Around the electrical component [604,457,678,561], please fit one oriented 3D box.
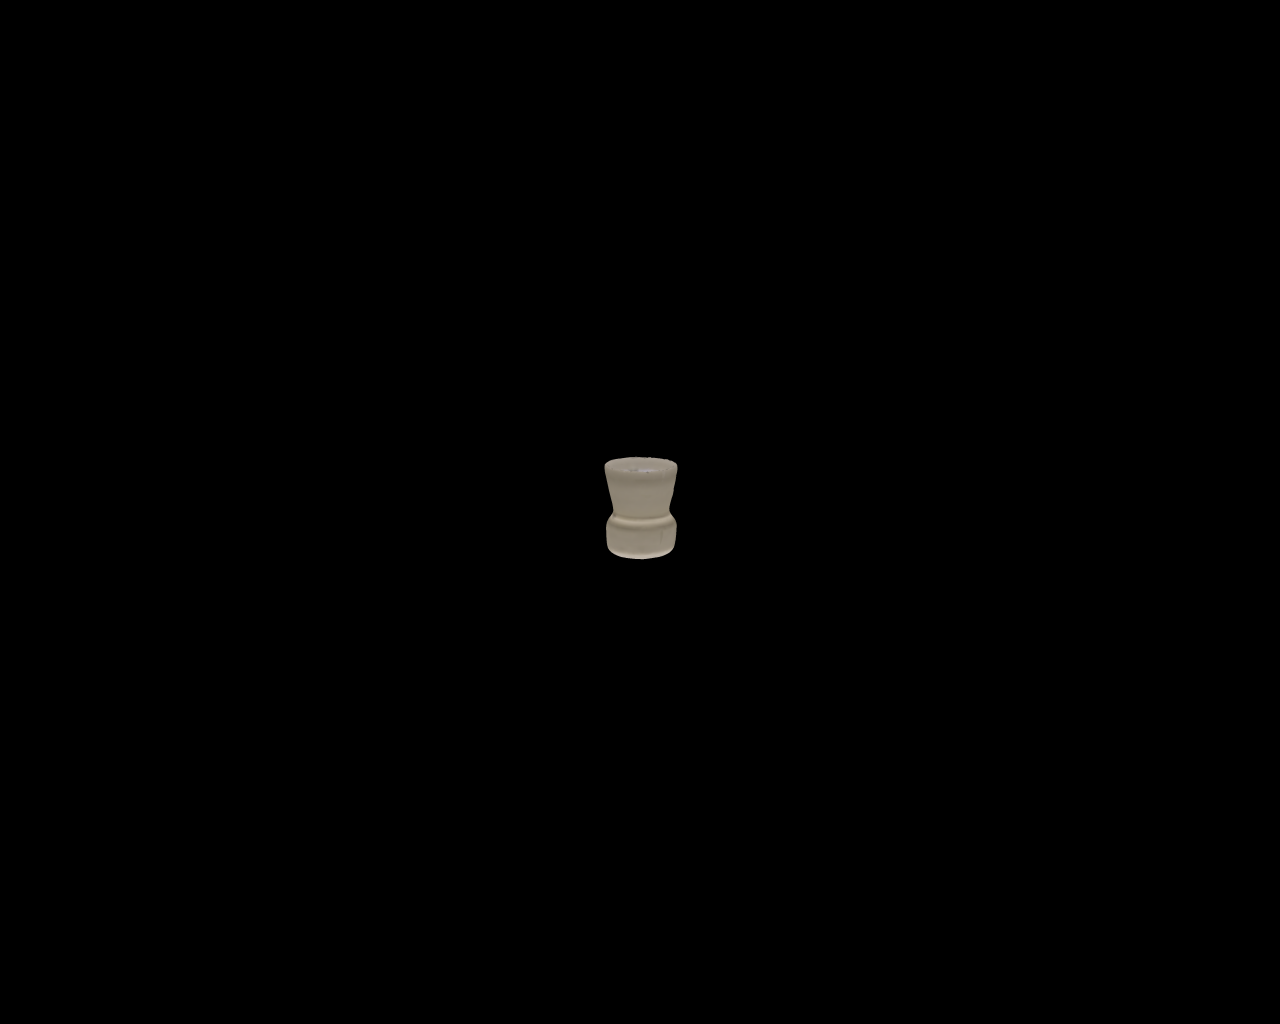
[{"bbox_3d":[0.001,-0.003,0.650,0.045,0.055,0.045,0,14,0],"label":"electrical component"}]
